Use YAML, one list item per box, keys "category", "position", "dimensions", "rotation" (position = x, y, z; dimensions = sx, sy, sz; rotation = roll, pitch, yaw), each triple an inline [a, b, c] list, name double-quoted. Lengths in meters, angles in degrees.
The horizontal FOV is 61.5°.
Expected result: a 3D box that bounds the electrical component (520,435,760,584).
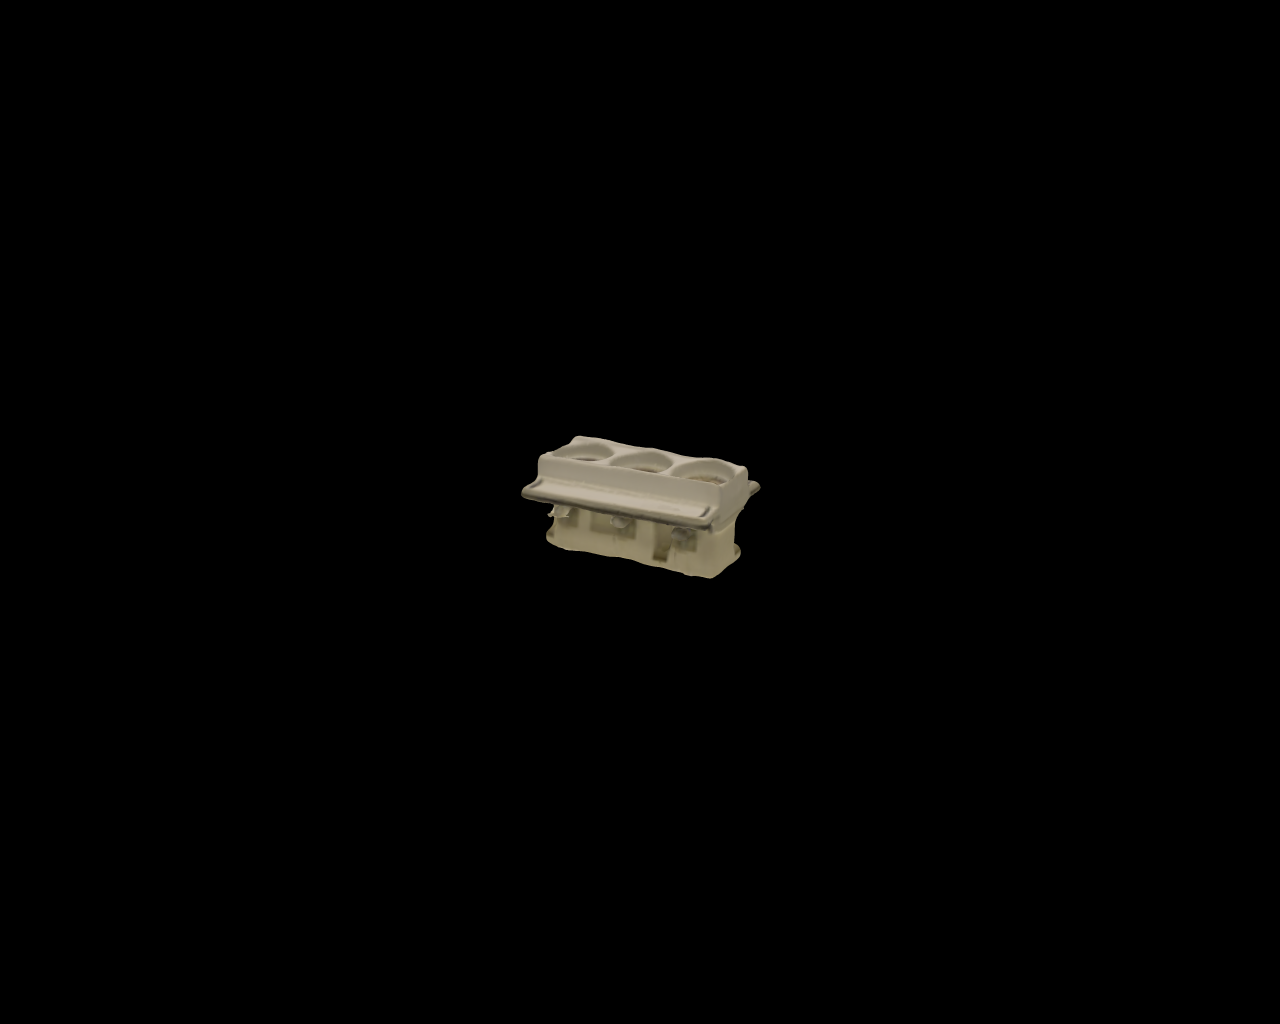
- category: "electrical component"
  position: [0.001, -0.003, 0.650]
  dimensions: [0.121, 0.063, 0.079]
  rotation: [11, 23, 27]
